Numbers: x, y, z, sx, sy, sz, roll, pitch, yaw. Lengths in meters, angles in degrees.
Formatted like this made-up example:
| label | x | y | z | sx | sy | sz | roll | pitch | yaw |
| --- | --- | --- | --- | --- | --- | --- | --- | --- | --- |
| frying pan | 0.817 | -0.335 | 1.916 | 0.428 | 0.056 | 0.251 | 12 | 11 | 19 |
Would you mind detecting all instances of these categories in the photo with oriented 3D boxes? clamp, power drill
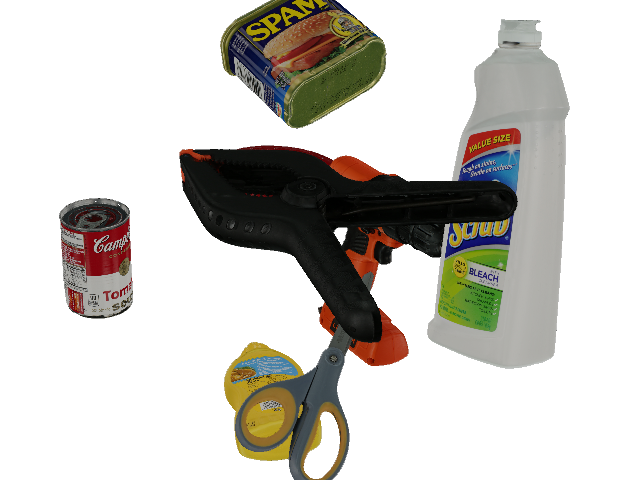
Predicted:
| label | x | y | z | sx | sy | sz | roll | pitch | yaw |
| --- | --- | --- | --- | --- | --- | --- | --- | --- | --- |
| clamp | 0.003 | -0.020 | 0.650 | 0.210 | 0.036 | 0.164 | 25 | 40 | 35 |
| power drill | 0.062 | 0.027 | 1.061 | 0.057 | 0.188 | 0.185 | -9 | 30 | -32 |

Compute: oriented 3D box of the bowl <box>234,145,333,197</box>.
| label | x | y | z | sx | sy | sz | roll | pitch | yaw |
| --- | --- | --- | --- | --- | --- | --- | --- | --- | --- |
| bowl | -0.052 | -0.062 | 1.297 | 0.162 | 0.055 | 0.162 | 5 | 26 | -2 |

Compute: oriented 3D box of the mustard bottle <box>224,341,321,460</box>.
| label | x | y | z | sx | sy | sz | roll | pitch | yaw |
| --- | --- | --- | --- | --- | --- | --- | --- | --- | --- |
| mustard bottle | -0.064 | 0.178 | 1.261 | 0.096 | 0.058 | 0.192 | -8 | 29 | -10 |

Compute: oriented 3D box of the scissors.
| label | x | y | z | sx | sy | sz | roll | pitch | yaw |
| --- | --- | --- | --- | --- | --- | --- | --- | --- | --- |
| scissors | -0.011 | 0.097 | 0.836 | 0.096 | 0.201 | 0.016 | 13 | -37 | -9 |

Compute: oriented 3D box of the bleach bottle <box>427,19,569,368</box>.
| label | x | y | z | sx | sy | sz | roll | pitch | yaw |
| --- | --- | --- | --- | --- | --- | --- | --- | --- | --- |
| bleach bottle | 0.136 | -0.038 | 0.800 | 0.067 | 0.251 | 0.103 | -8 | 16 | -35 |

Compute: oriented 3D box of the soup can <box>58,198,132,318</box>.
| label | x | y | z | sx | sy | sz | roll | pitch | yaw |
| --- | --- | --- | --- | --- | --- | --- | --- | --- | --- |
| soup can | -0.222 | 0.018 | 1.062 | 0.068 | 0.102 | 0.068 | 2 | 28 | -1 |

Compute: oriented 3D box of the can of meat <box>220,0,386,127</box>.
| label | x | y | z | sx | sy | sz | roll | pitch | yaw |
| --- | --- | --- | --- | --- | --- | --- | --- | --- | --- |
| can of meat | -0.012 | -0.143 | 0.826 | 0.102 | 0.084 | 0.057 | -33 | -30 | -20 |
